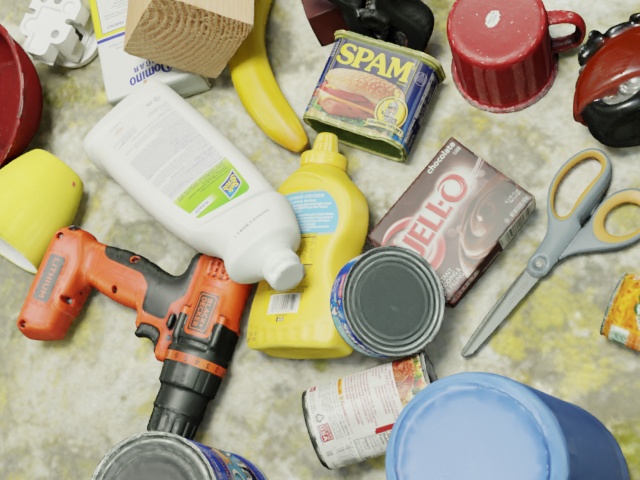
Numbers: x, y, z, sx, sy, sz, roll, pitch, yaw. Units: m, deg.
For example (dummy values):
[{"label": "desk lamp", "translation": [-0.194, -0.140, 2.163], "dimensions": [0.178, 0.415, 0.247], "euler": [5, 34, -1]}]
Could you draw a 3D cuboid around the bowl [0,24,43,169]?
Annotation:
[{"label": "bowl", "translation": [-0.312, -0.129, 1.004], "dimensions": [0.162, 0.055, 0.162], "euler": [-2, 87, 35]}]

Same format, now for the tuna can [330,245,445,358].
[{"label": "tuna can", "translation": [0.052, 0.049, 0.828], "dimensions": [0.086, 0.034, 0.086], "euler": [4, 79, -20]}]

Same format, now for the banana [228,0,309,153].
[{"label": "banana", "translation": [-0.052, -0.168, 0.972], "dimensions": [0.070, 0.037, 0.198], "euler": [-10, 71, 16]}]

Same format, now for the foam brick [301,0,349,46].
[{"label": "foam brick", "translation": [0.009, -0.227, 0.965], "dimensions": [0.051, 0.053, 0.078], "euler": [-19, 70, 9]}]

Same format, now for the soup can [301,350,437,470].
[{"label": "soup can", "translation": [0.044, 0.134, 0.836], "dimensions": [0.102, 0.068, 0.068], "euler": [-19, 69, 9]}]

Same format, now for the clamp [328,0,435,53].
[{"label": "clamp", "translation": [0.036, -0.200, 0.890], "dimensions": [0.120, 0.171, 0.039], "euler": [16, 74, 28]}]

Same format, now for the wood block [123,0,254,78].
[{"label": "wood block", "translation": [-0.114, -0.262, 0.956], "dimensions": [0.090, 0.090, 0.206], "euler": [13, 60, -24]}]

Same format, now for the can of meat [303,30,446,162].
[{"label": "can of meat", "translation": [0.045, -0.124, 0.922], "dimensions": [0.102, 0.057, 0.084], "euler": [20, 82, 20]}]

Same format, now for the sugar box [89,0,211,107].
[{"label": "sugar box", "translation": [-0.167, -0.213, 1.014], "dimensions": [0.093, 0.048, 0.176], "euler": [-16, 73, 8]}]

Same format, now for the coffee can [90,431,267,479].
[{"label": "coffee can", "translation": [-0.102, 0.205, 0.814], "dimensions": [0.103, 0.140, 0.103], "euler": [-4, 72, 14]}]

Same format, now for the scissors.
[{"label": "scissors", "translation": [0.198, 0.021, 0.857], "dimensions": [0.096, 0.016, 0.201], "euler": [23, 81, 20]}]

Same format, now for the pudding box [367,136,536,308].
[{"label": "pudding box", "translation": [0.109, -0.014, 0.879], "dimensions": [0.090, 0.039, 0.113], "euler": [40, 87, 22]}]

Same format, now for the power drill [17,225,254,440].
[{"label": "power drill", "translation": [-0.161, 0.075, 0.918], "dimensions": [0.188, 0.057, 0.184], "euler": [16, 74, 16]}]

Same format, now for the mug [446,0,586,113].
[{"label": "mug", "translation": [0.162, -0.166, 0.889], "dimensions": [0.117, 0.081, 0.093], "euler": [-7, 72, 13]}]

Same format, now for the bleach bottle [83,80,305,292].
[{"label": "bleach bottle", "translation": [-0.099, -0.035, 0.895], "dimensions": [0.102, 0.068, 0.251], "euler": [-43, 52, -2]}]

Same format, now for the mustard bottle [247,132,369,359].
[{"label": "mustard bottle", "translation": [-0.006, 0.001, 0.892], "dimensions": [0.096, 0.058, 0.191], "euler": [-7, 69, 41]}]

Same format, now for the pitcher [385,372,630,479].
[{"label": "pitcher", "translation": [0.133, 0.166, 0.707], "dimensions": [0.149, 0.242, 0.145], "euler": [16, 82, 25]}]
